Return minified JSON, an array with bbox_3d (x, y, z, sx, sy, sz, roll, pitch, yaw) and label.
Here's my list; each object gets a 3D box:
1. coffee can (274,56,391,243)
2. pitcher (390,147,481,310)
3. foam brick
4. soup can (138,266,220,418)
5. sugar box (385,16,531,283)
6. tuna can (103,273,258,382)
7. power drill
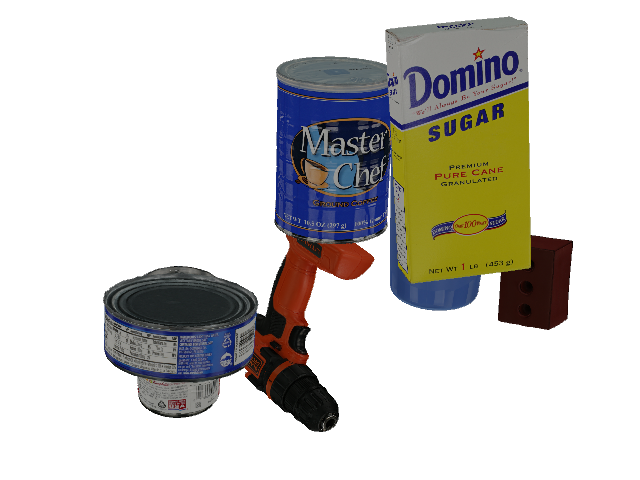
[{"bbox_3d":[0.012,-0.081,0.932,0.103,0.140,0.103,1,22,-1],"label":"coffee can"},{"bbox_3d":[0.138,-0.041,1.250,0.149,0.243,0.145,-7,25,-21],"label":"pitcher"},{"bbox_3d":[0.200,0.038,0.995,0.053,0.078,0.051,9,16,31],"label":"foam brick"},{"bbox_3d":[-0.112,0.081,0.848,0.068,0.102,0.068,3,28,-2],"label":"soup can"},{"bbox_3d":[0.098,-0.063,0.749,0.093,0.176,0.048,-8,21,-7],"label":"sugar box"},{"bbox_3d":[-0.078,0.048,0.598,0.086,0.034,0.086,4,17,-1],"label":"tuna can"},{"bbox_3d":[-0.015,0.083,1.113,0.057,0.188,0.185,12,18,-44],"label":"power drill"}]
